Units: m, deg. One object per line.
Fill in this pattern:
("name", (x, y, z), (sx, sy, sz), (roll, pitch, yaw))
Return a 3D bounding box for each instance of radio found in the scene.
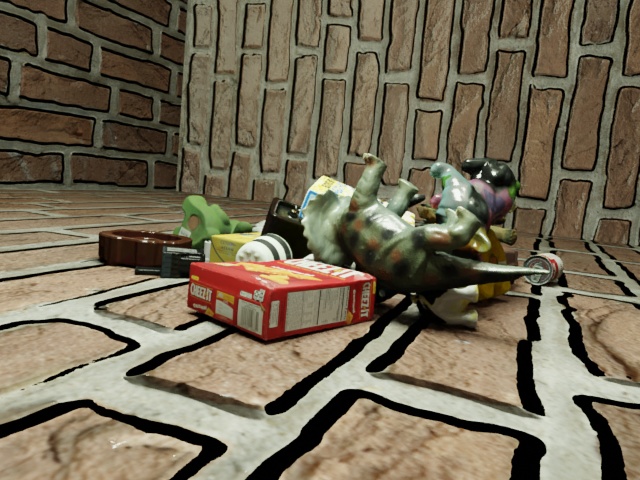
("radio", (-0.002, -0.003, 1.072), (0.229, 0.073, 0.131), (22, 19, -11))

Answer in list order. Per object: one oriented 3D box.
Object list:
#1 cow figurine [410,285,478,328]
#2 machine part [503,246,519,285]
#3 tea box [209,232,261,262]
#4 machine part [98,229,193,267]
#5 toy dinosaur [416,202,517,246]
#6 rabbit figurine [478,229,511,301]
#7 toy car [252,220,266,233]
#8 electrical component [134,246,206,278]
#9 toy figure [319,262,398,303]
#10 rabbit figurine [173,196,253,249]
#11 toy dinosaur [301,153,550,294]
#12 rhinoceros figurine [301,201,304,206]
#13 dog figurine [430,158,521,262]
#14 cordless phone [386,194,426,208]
("cow figurine", (0.184, 0.086, 0.847), (0.098, 0.068, 0.167), (1, 7, -1))
("machine part", (0.309, 0.047, 1.178), (0.201, 0.087, 0.201), (2, 7, -17))
("tea box", (-0.132, 0.025, 1.098), (0.098, 0.068, 0.169), (11, 10, 31))
("machine part", (-0.342, 0.016, 1.060), (0.179, 0.056, 0.179), (6, 6, -1))
("toy dinosaur", (0.347, -0.049, 1.236), (0.199, 0.105, 0.471), (7, 2, 45))
("rabbit figurine", (0.251, 0.042, 1.015), (0.122, 0.162, 0.173), (-18, 3, -42))
("toy car", (-0.073, -0.004, 1.225), (0.202, 0.056, 0.073), (26, 48, 35))
("electrical component", (-0.267, 0.039, 0.962), (0.119, 0.047, 0.075), (5, 6, -12))
("toy figure", (0.060, 0.072, 0.893), (0.155, 0.064, 0.057), (13, -25, 25))
("rabbit figurine", (-0.227, -0.026, 1.255), (0.159, 0.121, 0.170), (16, 4, 36))
("toy dinosaur", (0.113, 0.006, 0.805), (0.131, 0.192, 0.405), (26, 11, -46))
("rhinoceros figurine", (-0.010, -0.045, 1.300), (0.112, 0.190, 0.073), (23, -1, -14))
("dog figurine", (0.268, -0.034, 0.908), (0.192, 0.108, 0.219), (-6, 44, -2))
("cordless phone", (0.143, -0.070, 1.246), (0.184, 0.088, 0.146), (-18, -8, 37))
